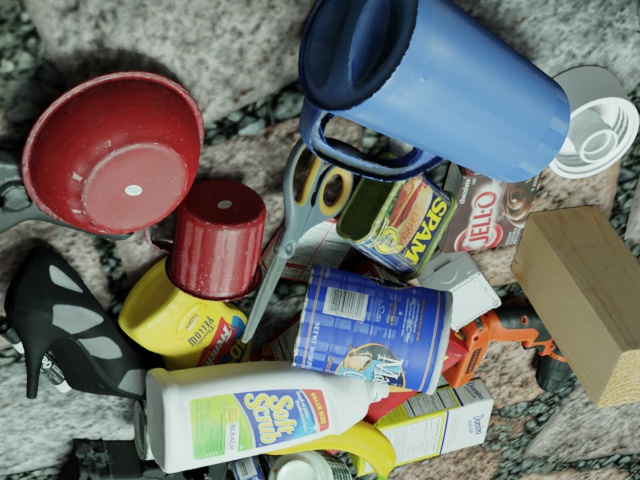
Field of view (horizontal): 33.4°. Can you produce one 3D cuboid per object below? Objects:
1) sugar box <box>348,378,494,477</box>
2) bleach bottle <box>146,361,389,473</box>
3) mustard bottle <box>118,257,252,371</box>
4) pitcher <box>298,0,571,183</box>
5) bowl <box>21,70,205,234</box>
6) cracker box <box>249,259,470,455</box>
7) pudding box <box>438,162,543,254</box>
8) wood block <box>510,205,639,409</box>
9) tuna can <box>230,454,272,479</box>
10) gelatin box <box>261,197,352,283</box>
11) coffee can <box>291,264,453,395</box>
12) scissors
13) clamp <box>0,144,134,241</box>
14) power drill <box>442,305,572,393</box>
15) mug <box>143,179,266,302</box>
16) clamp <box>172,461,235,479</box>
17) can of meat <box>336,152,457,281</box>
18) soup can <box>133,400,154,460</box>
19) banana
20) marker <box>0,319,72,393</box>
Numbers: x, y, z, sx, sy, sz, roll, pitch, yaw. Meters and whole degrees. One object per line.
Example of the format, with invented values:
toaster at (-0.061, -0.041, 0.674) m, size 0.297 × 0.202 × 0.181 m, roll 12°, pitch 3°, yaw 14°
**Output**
sugar box at (0.126, 0.235, 1.345) m, size 0.176 × 0.048 × 0.093 m, roll -13°, pitch 136°, yaw -17°
bleach bottle at (-0.046, 0.161, 1.077) m, size 0.250 × 0.068 × 0.102 m, roll -8°, pitch 109°, yaw -25°
mustard bottle at (-0.121, 0.100, 1.087) m, size 0.096 × 0.058 × 0.191 m, roll -52°, pitch 140°, yaw -15°
pitcher at (0.102, -0.126, 0.927) m, size 0.242 × 0.145 × 0.149 m, roll 21°, pitch 155°, yaw -41°
bowl at (-0.162, -0.058, 0.887) m, size 0.162 × 0.055 × 0.162 m, roll -19°, pitch 138°, yaw -18°
cracker box at (0.034, 0.138, 1.190) m, size 0.214 × 0.072 × 0.164 m, roll -41°, pitch 134°, yaw 18°
pudding box at (0.171, -0.040, 1.102) m, size 0.090 × 0.039 × 0.113 m, roll -8°, pitch 135°, yaw -17°
wood block at (0.296, 0.067, 1.137) m, size 0.090 × 0.206 × 0.091 m, roll -8°, pitch 134°, yaw -17°
tuna can at (-0.075, 0.287, 1.276) m, size 0.034 × 0.086 × 0.086 m, roll -25°, pitch 137°, yaw 2°
gelatin box at (-0.007, 0.001, 1.071) m, size 0.073 × 0.030 × 0.089 m, roll 11°, pitch 125°, yaw -33°
coffee can at (0.051, 0.087, 1.042) m, size 0.140 × 0.102 × 0.103 m, roll 11°, pitch 131°, yaw 2°
scissors at (-0.017, 0.001, 1.005) m, size 0.096 × 0.016 × 0.202 m, roll 9°, pitch 95°, yaw -47°
clamp at (-0.255, -0.054, 0.903) m, size 0.209 × 0.036 × 0.165 m, roll -7°, pitch 133°, yaw -23°
power drill at (0.238, 0.125, 1.280) m, size 0.187 × 0.057 × 0.184 m, roll -8°, pitch 131°, yaw -21°
mug at (-0.106, -0.006, 0.987) m, size 0.117 × 0.093 × 0.081 m, roll 14°, pitch 126°, yaw 3°
clamp at (-0.153, 0.293, 1.283) m, size 0.120 × 0.039 × 0.171 m, roll -26°, pitch 131°, yaw -5°
can of meat at (0.074, -0.024, 1.043) m, size 0.083 × 0.058 × 0.102 m, roll 34°, pitch 82°, yaw -39°
soup can at (-0.150, 0.204, 1.177) m, size 0.102 × 0.068 × 0.069 m, roll -3°, pitch 133°, yaw -20°
banana at (0.022, 0.228, 1.183) m, size 0.197 × 0.037 × 0.069 m, roll 27°, pitch 82°, yaw -35°
marker at (-0.285, 0.115, 1.068) m, size 0.020 × 0.020 × 0.121 m, roll -27°, pitch 136°, yaw 3°
